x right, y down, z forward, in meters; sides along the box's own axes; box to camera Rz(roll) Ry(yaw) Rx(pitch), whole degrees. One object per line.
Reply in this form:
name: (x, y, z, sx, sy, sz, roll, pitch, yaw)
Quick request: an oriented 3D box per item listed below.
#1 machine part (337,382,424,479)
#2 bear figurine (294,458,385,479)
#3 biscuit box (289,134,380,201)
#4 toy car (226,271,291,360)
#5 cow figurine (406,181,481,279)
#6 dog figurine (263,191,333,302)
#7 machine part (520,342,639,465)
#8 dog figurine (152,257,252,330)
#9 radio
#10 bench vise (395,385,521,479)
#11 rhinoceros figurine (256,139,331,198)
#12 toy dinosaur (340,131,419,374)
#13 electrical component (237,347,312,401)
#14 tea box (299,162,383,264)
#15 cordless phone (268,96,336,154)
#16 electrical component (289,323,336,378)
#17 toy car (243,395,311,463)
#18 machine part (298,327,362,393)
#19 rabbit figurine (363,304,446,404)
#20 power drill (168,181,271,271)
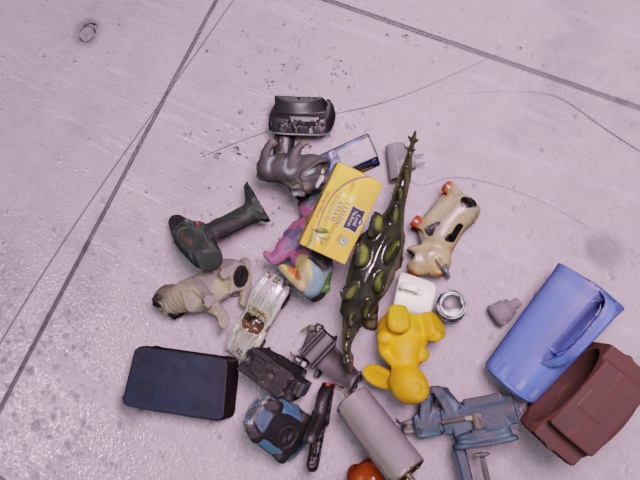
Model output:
machine part: (0.109, 0.360, 0.993, 0.079, 0.079, 0.243, -44, 60, 2)
bear figurine: (0.046, 0.480, 1.032, 0.196, 0.120, 0.132, -38, 29, -22)
biscuit box: (0.026, -0.155, 1.162, 0.203, 0.062, 0.059, -23, 76, 8)
toy car: (-0.130, 0.162, 1.131, 0.074, 0.056, 0.201, 31, 100, 15)
cow figurine: (0.245, -0.008, 1.081, 0.127, 0.085, 0.195, 40, 88, 20)
dog figurine: (-0.002, -0.003, 1.113, 0.219, 0.108, 0.192, -49, 54, -3)
machine part: (0.451, 0.276, 0.922, 0.087, 0.201, 0.201, 41, 90, 12)
dog figurine: (-0.258, 0.098, 1.172, 0.191, 0.121, 0.172, 7, 38, 35)
radio: (-0.293, 0.302, 1.147, 0.230, 0.073, 0.131, 5, 80, 11)
bench vise: (0.267, 0.384, 0.986, 0.224, 0.128, 0.240, -13, 71, 8)
rhinoceros figurine: (-0.046, -0.141, 1.096, 0.191, 0.073, 0.112, 15, 72, 24)
toy dinosaur: (0.114, 0.029, 1.040, 0.105, 0.198, 0.471, 14, 85, 6)
electrical component: (-0.085, 0.270, 1.084, 0.134, 0.115, 0.058, 29, 90, 16)
tea box: (0.037, -0.051, 1.012, 0.098, 0.068, 0.169, 24, 93, -6)
cordless phone: (-0.045, -0.222, 1.192, 0.147, 0.088, 0.184, 5, 93, 12)
electrical component: (-0.013, 0.223, 1.113, 0.078, 0.045, 0.102, 28, 87, 17)
toy car: (-0.096, 0.362, 1.070, 0.103, 0.161, 0.109, 16, 69, 53)
machine part: (0.029, 0.246, 1.081, 0.084, 0.039, 0.139, -44, 95, -12)
rabbit figurine: (0.152, 0.228, 1.014, 0.162, 0.122, 0.173, -43, 41, 39)
power drill: (-0.223, -0.041, 1.164, 0.207, 0.085, 0.232, -28, 37, -9)
